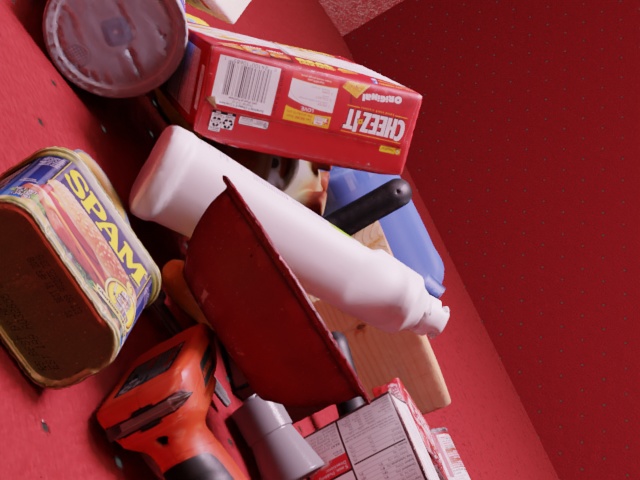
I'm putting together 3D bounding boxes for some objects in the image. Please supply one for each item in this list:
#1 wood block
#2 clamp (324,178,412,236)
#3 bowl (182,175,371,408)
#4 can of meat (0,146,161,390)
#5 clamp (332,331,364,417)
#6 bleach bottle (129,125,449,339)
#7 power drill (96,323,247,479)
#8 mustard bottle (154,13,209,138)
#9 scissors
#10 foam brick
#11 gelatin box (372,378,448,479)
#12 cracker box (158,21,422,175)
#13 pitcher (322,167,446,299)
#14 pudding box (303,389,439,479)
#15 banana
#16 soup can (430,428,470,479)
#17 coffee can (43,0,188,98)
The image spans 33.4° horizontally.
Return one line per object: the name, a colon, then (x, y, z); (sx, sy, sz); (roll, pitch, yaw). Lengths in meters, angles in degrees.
wood block: (0.051, 0.085, 1.044); (0.090, 0.091, 0.206); (-106, 173, -48)
clamp: (-0.006, 0.001, 0.926); (0.039, 0.171, 0.120); (61, -11, 6)
bowl: (-0.035, 0.043, 0.637); (0.162, 0.055, 0.162); (57, -4, 5)
can of meat: (-0.131, 0.013, 0.530); (0.102, 0.057, 0.084); (58, 13, -14)
clamp: (0.041, 0.190, 0.907); (0.210, 0.036, 0.164); (-100, 170, -50)
bleach bottle: (-0.014, 0.006, 0.776); (0.250, 0.068, 0.102); (29, 5, -14)
power drill: (-0.043, 0.143, 0.605); (0.187, 0.057, 0.184); (59, 7, -7)
mustard bottle: (-0.126, -0.172, 1.052); (0.096, 0.058, 0.191); (49, 15, -32)
scissors: (-0.117, 0.018, 0.701); (0.201, 0.016, 0.096); (55, 11, -34)
foam brick: (-0.031, 0.098, 0.802); (0.078, 0.051, 0.053); (49, 16, -50)
gelatin box: (0.085, 0.181, 0.988); (0.089, 0.030, 0.073); (58, 9, -43)
cracker box: (-0.035, -0.118, 0.854); (0.164, 0.072, 0.214); (10, 13, -19)
pitcher: (0.038, -0.026, 1.199); (0.145, 0.149, 0.242); (-96, 165, -45)
pudding box: (0.041, 0.184, 0.814); (0.039, 0.090, 0.113); (46, 18, -53)
banana: (-0.078, 0.036, 0.762); (0.069, 0.037, 0.198); (44, 2, -4)
soup can: (0.118, 0.250, 1.077); (0.102, 0.068, 0.068); (66, 11, 24)
coffee can: (-0.154, -0.184, 0.821); (0.102, 0.103, 0.140); (55, 12, -30)
